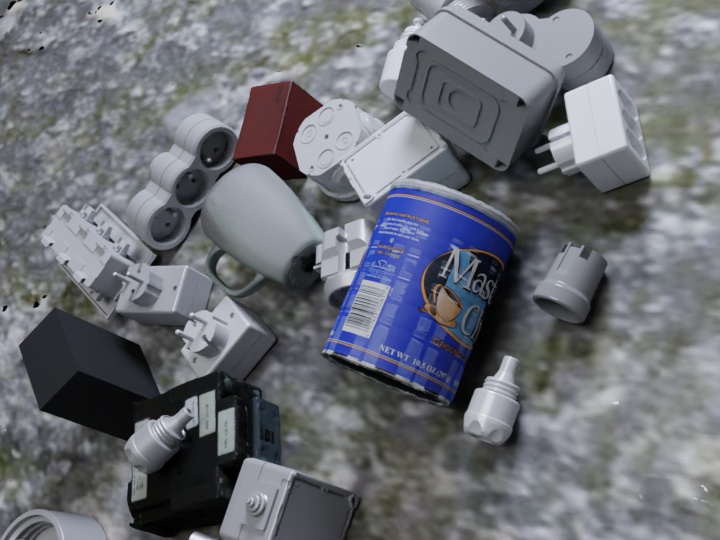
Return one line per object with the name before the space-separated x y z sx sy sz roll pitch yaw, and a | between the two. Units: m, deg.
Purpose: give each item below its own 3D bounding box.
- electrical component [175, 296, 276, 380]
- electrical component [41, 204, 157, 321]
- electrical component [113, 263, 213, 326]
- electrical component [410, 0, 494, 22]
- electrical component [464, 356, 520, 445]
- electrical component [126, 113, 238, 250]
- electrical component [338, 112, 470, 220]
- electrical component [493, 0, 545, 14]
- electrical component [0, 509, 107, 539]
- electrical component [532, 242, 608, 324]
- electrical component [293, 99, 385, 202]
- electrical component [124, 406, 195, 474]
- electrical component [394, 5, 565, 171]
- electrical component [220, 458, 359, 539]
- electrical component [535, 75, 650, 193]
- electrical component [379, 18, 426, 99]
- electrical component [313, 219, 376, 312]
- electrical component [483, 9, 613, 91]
electrical component | -0.125 0.058 0.922 0.065 0.077 0.047 -50 47 7
electrical component | -0.265 -0.015 1.078 0.121 0.063 0.078 37 92 43
electrical component | -0.195 0.017 0.998 0.083 0.076 0.047 -1 68 38
electrical component | 0.081 -0.226 0.928 0.043 0.043 0.081 -47 48 9
electrical component | 0.097 0.091 0.760 0.035 0.035 0.061 11 73 41
electrical component | -0.183 -0.093 1.061 0.074 0.052 0.138 33 90 43
electrical component | 0.043 -0.084 0.878 0.096 0.061 0.061 -36 50 8
electrical component | 0.130 -0.254 0.892 0.062 0.061 0.096 -35 51 19
electrical component | -0.282 0.264 0.951 0.108 0.060 0.108 -18 58 31
electrical component | 0.149 0.009 0.758 0.040 0.040 0.046 18 74 42
electrical component | -0.014 -0.104 0.936 0.080 0.051 0.080 -18 58 31
electrical component | -0.157 0.133 0.860 0.061 0.035 0.035 -43 48 10
electrical component | 0.091 -0.141 0.824 0.113 0.078 0.057 35 53 17
electrical component | -0.058 0.179 0.794 0.061 0.096 0.061 7 72 40
electrical component | 0.164 -0.093 0.792 0.077 0.047 0.065 -21 57 29
electrical component | 0.043 -0.183 0.938 0.040 0.040 0.078 1 69 39
electrical component | 0.000 0.000 0.867 0.078 0.058 0.057 -19 55 30
electrical component | 0.122 -0.179 0.851 0.138 0.074 0.052 4 70 39
